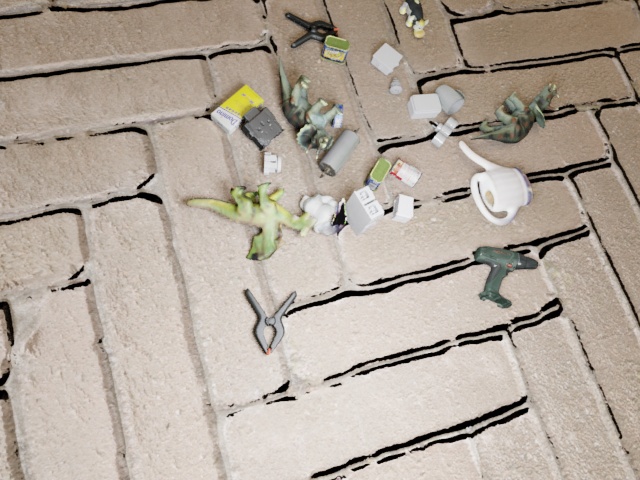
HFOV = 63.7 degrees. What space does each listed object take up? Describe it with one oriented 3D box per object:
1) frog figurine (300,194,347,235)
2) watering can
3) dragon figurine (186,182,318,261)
[{"bbox_3d":[0.005,-0.088,1.744,0.160,0.121,0.139,9,75,30],"label":"frog figurine"},{"bbox_3d":[0.650,-0.224,1.898,0.225,0.102,0.352,-11,74,-15],"label":"watering can"},{"bbox_3d":[-0.214,-0.052,1.683,0.411,0.121,0.244,-11,82,-4],"label":"dragon figurine"}]
